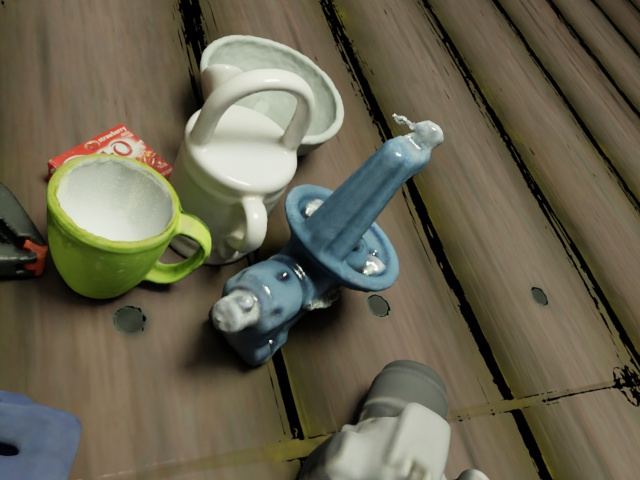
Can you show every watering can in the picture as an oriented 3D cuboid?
[{"bbox_3d":[-0.075,-0.077,0.497,0.101,0.194,0.172,-23,69,-41],"label":"watering can"}]

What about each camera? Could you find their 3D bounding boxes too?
[{"bbox_3d":[0.077,0.170,0.455,0.143,0.100,0.137,34,45,-3],"label":"camera"}]

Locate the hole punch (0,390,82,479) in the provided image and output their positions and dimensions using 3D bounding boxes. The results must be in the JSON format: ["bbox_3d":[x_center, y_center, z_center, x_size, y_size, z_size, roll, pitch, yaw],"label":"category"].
[{"bbox_3d":[-0.201,0.131,0.328,0.109,0.091,0.101,17,48,-18],"label":"hole punch"}]

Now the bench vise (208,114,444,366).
[{"bbox_3d":[0.014,0.008,0.463,0.121,0.219,0.208,34,45,-2],"label":"bench vise"}]

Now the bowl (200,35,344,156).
[{"bbox_3d":[-0.061,-0.149,0.647,0.168,0.074,0.167,16,48,-19],"label":"bowl"}]
